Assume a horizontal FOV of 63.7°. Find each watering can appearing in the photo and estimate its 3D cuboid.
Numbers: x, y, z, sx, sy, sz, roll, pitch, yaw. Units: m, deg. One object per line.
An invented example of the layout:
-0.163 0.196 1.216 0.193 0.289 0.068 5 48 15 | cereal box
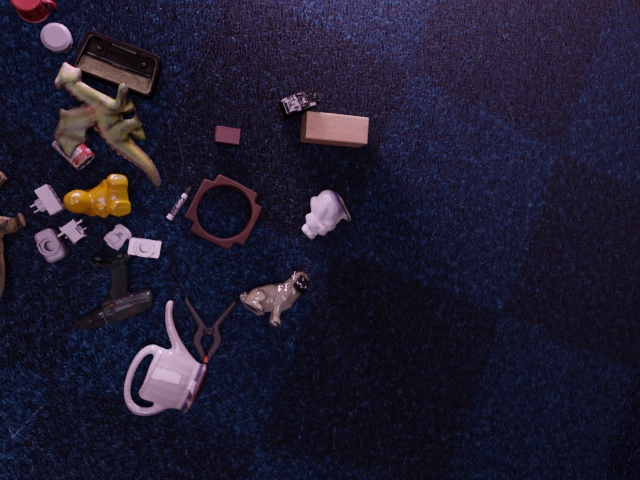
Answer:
-0.448 0.378 1.566 0.223 0.104 0.349 25 85 -14 | watering can

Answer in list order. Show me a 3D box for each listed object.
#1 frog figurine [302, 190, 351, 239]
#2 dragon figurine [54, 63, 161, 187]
0.005 -0.084 1.676 0.160 0.120 0.140 -27 65 -3 | frog figurine
-0.633 -0.312 1.488 0.244 0.123 0.405 -21 108 -18 | dragon figurine
